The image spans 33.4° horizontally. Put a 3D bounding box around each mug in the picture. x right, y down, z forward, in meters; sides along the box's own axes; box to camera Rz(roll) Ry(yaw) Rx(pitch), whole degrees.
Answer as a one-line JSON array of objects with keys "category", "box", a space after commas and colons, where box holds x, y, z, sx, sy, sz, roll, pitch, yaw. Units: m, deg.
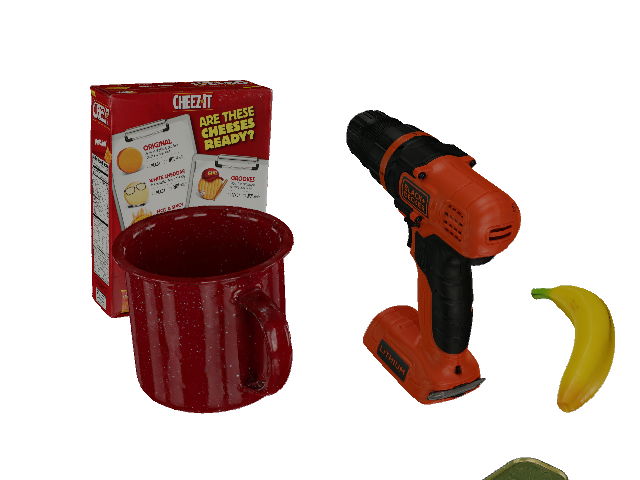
[{"category": "mug", "box": [-0.051, 0.040, 0.552, 0.093, 0.081, 0.117, -20, 30, -34]}]

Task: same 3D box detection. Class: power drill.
[{"category": "power drill", "box": [0.071, 0.011, 0.790, 0.057, 0.188, 0.185, -15, 34, -23]}]

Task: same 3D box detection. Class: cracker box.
[{"category": "cracker box", "box": [-0.136, -0.044, 1.031, 0.163, 0.214, 0.072, -7, 19, -30]}]

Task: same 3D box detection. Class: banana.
[{"category": "banana", "box": [0.251, 0.095, 1.029, 0.070, 0.037, 0.197, -29, 23, 17]}]

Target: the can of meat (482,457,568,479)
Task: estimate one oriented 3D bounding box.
[{"category": "can of meat", "box": [0.160, 0.243, 0.887, 0.101, 0.084, 0.058, -22, 27, -37]}]
